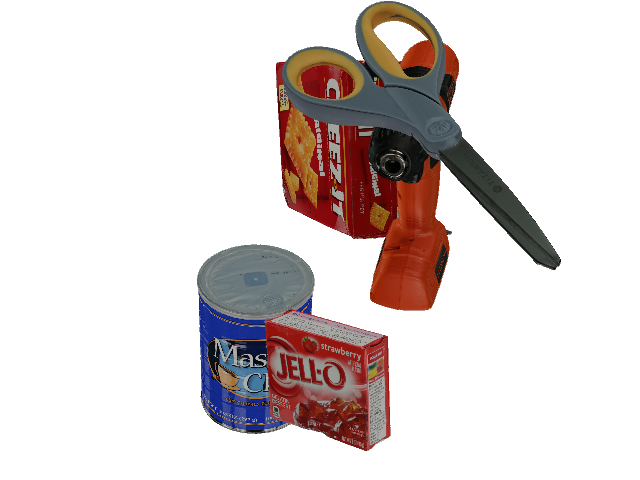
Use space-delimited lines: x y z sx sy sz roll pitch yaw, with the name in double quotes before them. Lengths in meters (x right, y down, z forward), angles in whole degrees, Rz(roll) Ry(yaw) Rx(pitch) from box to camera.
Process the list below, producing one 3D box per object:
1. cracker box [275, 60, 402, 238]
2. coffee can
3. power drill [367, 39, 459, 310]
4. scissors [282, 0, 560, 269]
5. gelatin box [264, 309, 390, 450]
"cracker box" 0.019 -0.100 1.080 0.072 0.164 0.214 -7 12 -18
"coffee can" -0.059 0.089 0.970 0.103 0.140 0.103 2 35 -1
"power drill" 0.071 -0.041 0.824 0.057 0.188 0.184 9 34 12
"scissors" 0.038 -0.050 0.523 0.096 0.202 0.016 -15 -42 1
"gelatin box" 0.004 0.092 0.713 0.089 0.073 0.030 12 22 39
